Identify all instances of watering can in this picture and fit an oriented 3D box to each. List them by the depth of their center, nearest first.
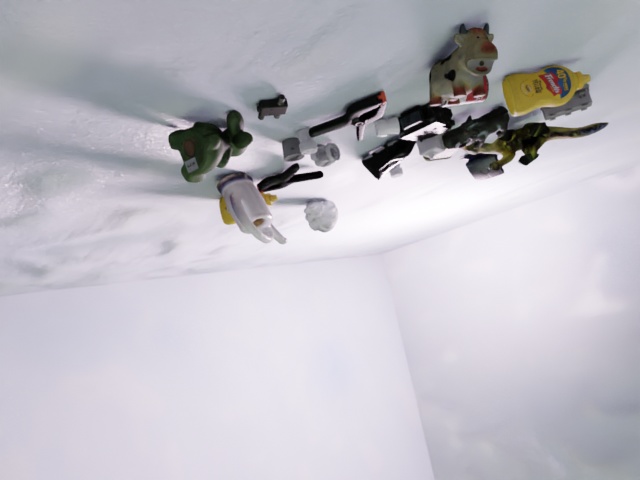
[{"bbox_3d":[-0.199,-0.082,1.555,0.104,0.226,0.345,-31,-13,7],"label":"watering can"}]

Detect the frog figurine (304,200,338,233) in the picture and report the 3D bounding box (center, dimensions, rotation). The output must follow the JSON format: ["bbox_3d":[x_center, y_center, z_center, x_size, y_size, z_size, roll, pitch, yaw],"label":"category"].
[{"bbox_3d":[0.006,-0.102,2.020,0.124,0.138,0.157,44,-6,19],"label":"frog figurine"}]

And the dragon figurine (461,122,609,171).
[{"bbox_3d":[0.625,-0.313,1.559,0.409,0.120,0.247,-9,19,20],"label":"dragon figurine"}]
